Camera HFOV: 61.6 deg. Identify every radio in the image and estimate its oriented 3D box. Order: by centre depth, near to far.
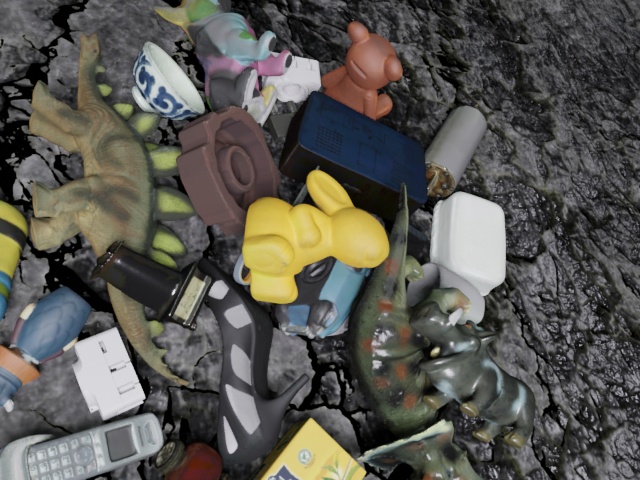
[{"bbox_3d":[0.057,-0.129,0.844,0.229,0.073,0.131,22,53,-21],"label":"radio"}]

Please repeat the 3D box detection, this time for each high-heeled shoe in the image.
[{"bbox_3d":[-0.122,0.149,0.680,0.145,0.086,0.249,-42,66,-2],"label":"high-heeled shoe"}]

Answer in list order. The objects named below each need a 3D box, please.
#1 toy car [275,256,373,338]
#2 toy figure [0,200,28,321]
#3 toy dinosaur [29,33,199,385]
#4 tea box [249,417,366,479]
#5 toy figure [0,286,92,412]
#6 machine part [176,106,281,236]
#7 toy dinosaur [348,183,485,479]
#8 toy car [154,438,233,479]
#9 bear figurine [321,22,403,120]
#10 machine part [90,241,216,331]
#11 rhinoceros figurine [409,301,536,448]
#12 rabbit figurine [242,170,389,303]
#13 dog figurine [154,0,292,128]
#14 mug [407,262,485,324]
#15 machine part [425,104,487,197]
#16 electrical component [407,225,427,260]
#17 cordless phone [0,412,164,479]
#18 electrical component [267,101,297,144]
[{"bbox_3d":[0.016,0.073,0.734,0.102,0.109,0.161,47,52,-36],"label":"toy car"},{"bbox_3d":[-0.384,0.037,0.602,0.089,0.082,0.180,21,47,-45],"label":"toy figure"},{"bbox_3d":[-0.257,-0.046,0.681,0.198,0.105,0.471,-3,78,-28],"label":"toy dinosaur"},{"bbox_3d":[-0.038,0.305,0.624,0.098,0.068,0.169,43,59,0],"label":"tea box"},{"bbox_3d":[-0.325,0.123,0.601,0.064,0.057,0.154,35,63,4],"label":"toy figure"},{"bbox_3d":[-0.121,-0.093,0.733,0.179,0.056,0.179,41,42,-50],"label":"machine part"},{"bbox_3d":[0.099,0.144,0.681,0.192,0.131,0.404,-22,92,-37],"label":"toy dinosaur"},{"bbox_3d":[-0.174,0.315,0.574,0.089,0.053,0.202,43,57,-22],"label":"toy car"},{"bbox_3d":[0.074,-0.265,0.861,0.120,0.195,0.132,42,57,4],"label":"bear figurine"},{"bbox_3d":[-0.193,0.049,0.630,0.138,0.039,0.084,30,75,-29],"label":"machine part"},{"bbox_3d":[0.176,0.151,0.613,0.190,0.073,0.112,43,66,-11],"label":"rhinoceros figurine"},{"bbox_3d":[-0.001,-0.002,0.669,0.173,0.121,0.162,-1,43,7],"label":"rabbit figurine"},{"bbox_3d":[-0.162,-0.285,0.828,0.219,0.108,0.191,30,101,19],"label":"dog figurine"},{"bbox_3d":[0.195,0.100,0.808,0.107,0.081,0.109,22,55,-22],"label":"mug"},{"bbox_3d":[0.231,-0.157,0.944,0.079,0.079,0.243,36,57,-3],"label":"machine part"},{"bbox_3d":[0.125,0.012,0.820,0.048,0.075,0.119,32,44,-6],"label":"electrical component"},{"bbox_3d":[-0.244,0.266,0.561,0.184,0.089,0.146,-5,67,-43],"label":"cordless phone"},{"bbox_3d":[-0.050,-0.184,0.874,0.063,0.021,0.094,-13,72,-27],"label":"electrical component"}]
